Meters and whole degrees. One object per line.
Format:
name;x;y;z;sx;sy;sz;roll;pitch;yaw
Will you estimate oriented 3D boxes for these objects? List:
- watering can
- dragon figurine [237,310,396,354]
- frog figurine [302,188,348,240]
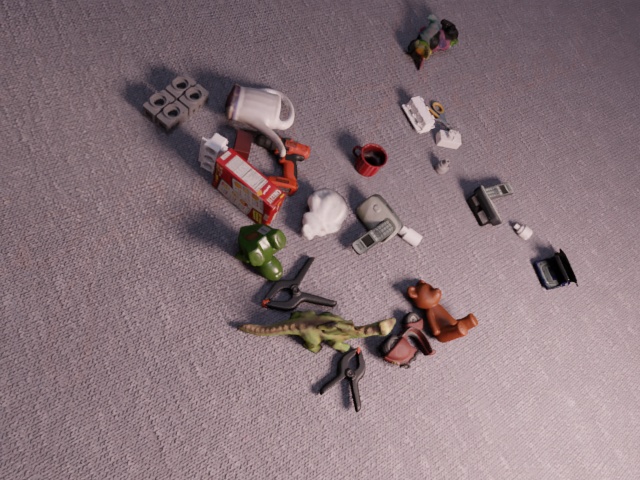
watering can;-0.192;-0.395;1.637;0.224;0.101;0.356;11;43;-11
dragon figurine;0.003;0.228;1.360;0.410;0.239;0.124;3;71;-18
frog figurine;0.005;-0.079;1.569;0.162;0.121;0.137;-36;100;-39
